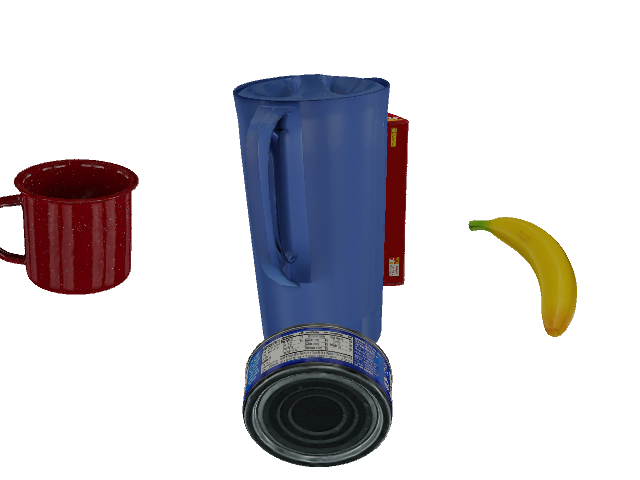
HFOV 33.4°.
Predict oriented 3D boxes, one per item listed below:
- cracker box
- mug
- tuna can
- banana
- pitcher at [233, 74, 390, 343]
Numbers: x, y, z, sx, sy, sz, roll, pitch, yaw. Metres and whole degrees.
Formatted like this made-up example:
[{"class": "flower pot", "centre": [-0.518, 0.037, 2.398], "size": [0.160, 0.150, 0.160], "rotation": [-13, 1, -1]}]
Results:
[{"class": "cracker box", "centre": [0.029, -0.058, 1.117], "size": [0.072, 0.164, 0.214], "rotation": [-3, 14, -11]}, {"class": "mug", "centre": [-0.200, -0.009, 0.825], "size": [0.117, 0.081, 0.093], "rotation": [-4, 24, -18]}, {"class": "tuna can", "centre": [-0.001, 0.090, 0.606], "size": [0.086, 0.086, 0.033], "rotation": [0, 38, 2]}, {"class": "banana", "centre": [0.227, 0.028, 1.122], "size": [0.069, 0.037, 0.198], "rotation": [-29, 38, 0]}, {"class": "pitcher", "centre": [-0.008, -0.019, 0.929], "size": [0.149, 0.243, 0.145], "rotation": [-9, 18, -20]}]
